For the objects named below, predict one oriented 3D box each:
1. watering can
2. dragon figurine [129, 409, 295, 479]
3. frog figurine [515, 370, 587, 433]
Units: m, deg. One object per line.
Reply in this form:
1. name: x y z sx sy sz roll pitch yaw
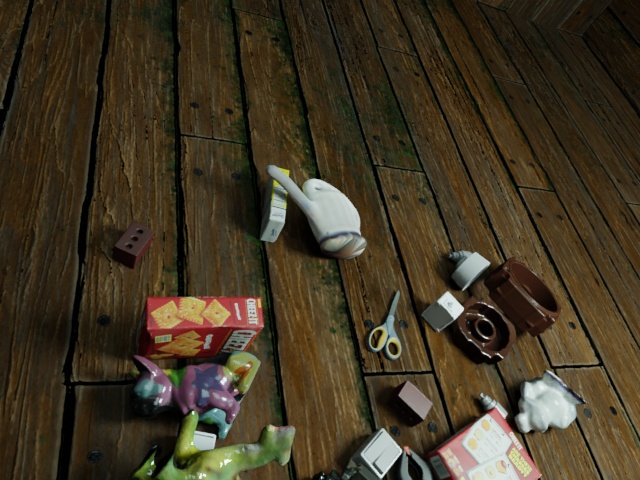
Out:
1. watering can: 0.004 -0.065 1.299 0.346 0.103 0.228 15 47 -50
2. dragon figurine: -0.201 0.439 0.817 0.241 0.122 0.413 45 81 -16
3. frog figurine: 0.546 0.415 1.267 0.160 0.122 0.137 -45 91 -6
